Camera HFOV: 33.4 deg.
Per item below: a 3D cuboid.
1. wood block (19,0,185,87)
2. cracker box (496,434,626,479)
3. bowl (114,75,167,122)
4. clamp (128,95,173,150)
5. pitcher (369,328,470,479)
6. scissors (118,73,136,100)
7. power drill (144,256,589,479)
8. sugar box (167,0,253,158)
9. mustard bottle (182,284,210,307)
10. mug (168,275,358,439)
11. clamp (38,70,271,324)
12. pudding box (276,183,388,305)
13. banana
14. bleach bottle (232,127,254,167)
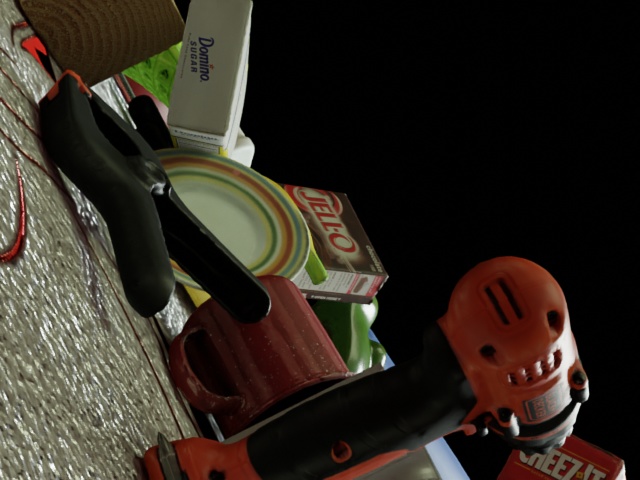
[{"bbox_3d":[-0.178,-0.219,0.777,0.206,0.091,0.090,63,0,37],"label":"wood block"},{"bbox_3d":[0.123,0.244,0.674,0.072,0.213,0.164,24,-21,30],"label":"cracker box"},{"bbox_3d":[-0.171,-0.170,1.072,0.162,0.055,0.162,63,1,-2],"label":"bowl"},{"bbox_3d":[-0.112,-0.031,0.928,0.210,0.036,0.165,62,-1,-26],"label":"clamp"},{"bbox_3d":[0.057,0.216,1.095,0.243,0.145,0.149,59,-11,-14],"label":"pitcher"},{"bbox_3d":[-0.144,-0.075,1.016,0.202,0.016,0.096,64,2,1],"label":"scissors"},{"bbox_3d":[0.030,0.089,0.475,0.057,0.187,0.184,62,1,30],"label":"power drill"},{"bbox_3d":[-0.078,-0.107,0.759,0.176,0.048,0.093,119,-19,-84],"label":"sugar box"},{"bbox_3d":[-0.063,0.042,0.794,0.191,0.058,0.096,62,3,-38],"label":"mustard bottle"},{"bbox_3d":[-0.040,0.075,0.620,0.117,0.093,0.081,3,46,-46],"label":"mug"},{"bbox_3d":[-0.092,-0.019,0.575,0.171,0.039,0.120,58,11,27],"label":"clamp"},{"bbox_3d":[-0.006,0.001,0.883,0.039,0.089,0.113,-62,-145,34],"label":"pudding box"},{"bbox_3d":[-0.051,-0.021,0.810,0.198,0.037,0.069,-145,-140,-63],"label":"banana"},{"bbox_3d":[-0.165,-0.183,1.273,0.251,0.068,0.103,61,-21,17],"label":"bleach bottle"}]
